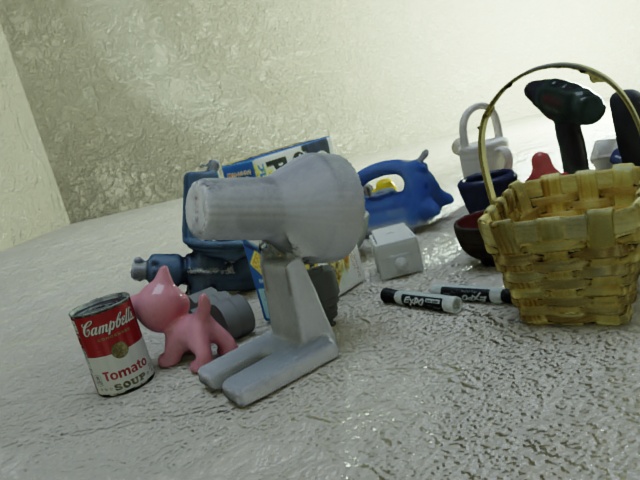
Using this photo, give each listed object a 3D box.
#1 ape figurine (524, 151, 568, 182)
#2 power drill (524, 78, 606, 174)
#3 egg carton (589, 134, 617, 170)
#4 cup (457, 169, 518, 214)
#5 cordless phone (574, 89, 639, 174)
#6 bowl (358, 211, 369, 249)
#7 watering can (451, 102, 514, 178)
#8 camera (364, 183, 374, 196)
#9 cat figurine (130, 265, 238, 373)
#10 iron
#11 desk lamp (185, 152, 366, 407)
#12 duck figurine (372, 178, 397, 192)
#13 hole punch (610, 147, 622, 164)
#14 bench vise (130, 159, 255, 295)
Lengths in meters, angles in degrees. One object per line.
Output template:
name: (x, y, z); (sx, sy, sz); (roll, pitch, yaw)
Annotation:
ape figurine: (0.397, -0.111, 1.009); (0.077, 0.092, 0.076); (-5, 15, 36)
power drill: (0.452, -0.200, 1.067); (0.075, 0.208, 0.229); (-15, 12, -3)
egg carton: (0.604, -0.174, 1.108); (0.150, 0.069, 0.107); (-19, 13, -22)
cup: (0.271, -0.059, 0.909); (0.091, 0.095, 0.118); (-11, 12, 16)
cordless phone: (0.394, -0.104, 0.750); (0.094, 0.185, 0.147); (-16, 12, -9)
bowl: (0.009, 0.003, 0.974); (0.167, 0.075, 0.167); (-14, 12, 3)
watering can: (0.320, -0.174, 1.140); (0.101, 0.194, 0.172); (-23, 15, -36)
camera: (0.038, -0.083, 1.276); (0.142, 0.101, 0.137); (-8, 14, 28)
cat figurine: (-0.171, 0.089, 0.683); (0.127, 0.118, 0.067); (-5, 15, 37)
iron: (0.114, -0.086, 1.100); (0.257, 0.141, 0.119); (-7, 14, 32)
desk lamp: (-0.044, 0.025, 0.596); (0.204, 0.214, 0.117); (-23, 15, -35)
duck figurine: (0.146, -0.087, 1.205); (0.078, 0.086, 0.104); (-20, 13, -27)
hole punch: (0.500, -0.104, 0.854); (0.109, 0.091, 0.100); (-24, 15, -38)
bench vise: (-0.189, -0.004, 0.885); (0.208, 0.220, 0.121); (-22, 14, -33)
